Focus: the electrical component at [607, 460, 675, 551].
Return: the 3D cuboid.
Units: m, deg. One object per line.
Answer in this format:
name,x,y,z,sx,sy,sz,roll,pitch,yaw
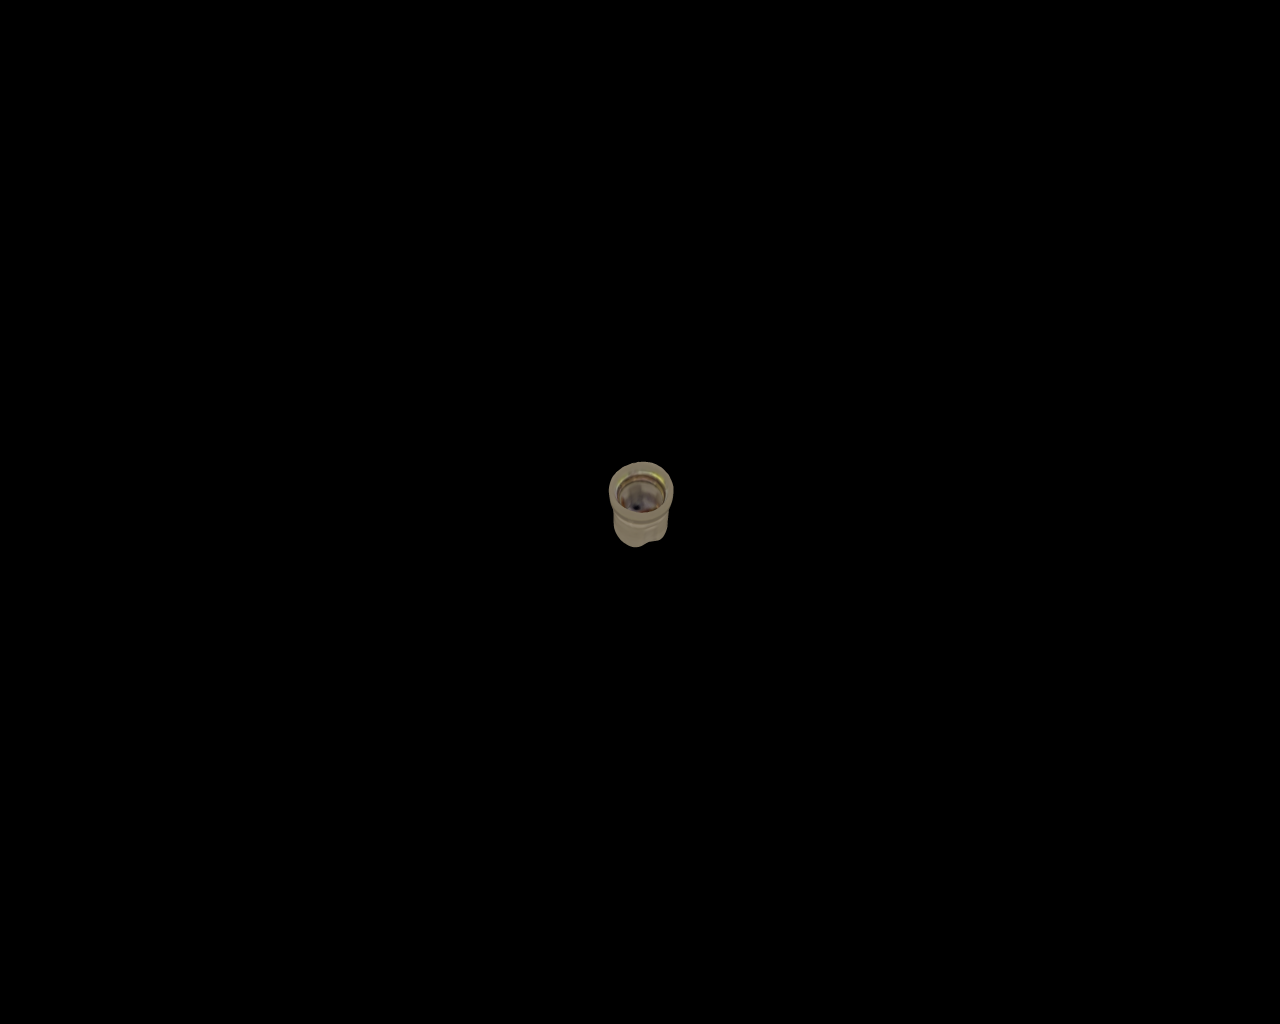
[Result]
electrical component,0.001,-0.003,0.650,0.040,0.040,0.046,0,-33,0
